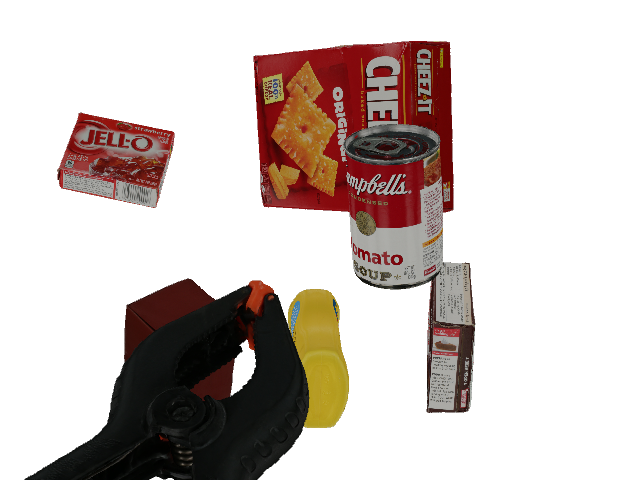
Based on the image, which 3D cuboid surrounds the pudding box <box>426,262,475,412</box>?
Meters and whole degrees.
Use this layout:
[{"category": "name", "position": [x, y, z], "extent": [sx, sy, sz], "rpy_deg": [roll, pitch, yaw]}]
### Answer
[{"category": "pudding box", "position": [0.111, 0.082, 0.922], "extent": [0.039, 0.090, 0.113], "rpy_deg": [1, 26, 3]}]

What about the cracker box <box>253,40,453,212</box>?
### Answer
[{"category": "cracker box", "position": [0.028, -0.112, 1.074], "extent": [0.214, 0.164, 0.071], "rpy_deg": [5, 10, 45]}]

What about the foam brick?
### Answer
[{"category": "foam brick", "position": [-0.091, 0.074, 0.690], "extent": [0.051, 0.078, 0.053], "rpy_deg": [-25, 49, -36]}]

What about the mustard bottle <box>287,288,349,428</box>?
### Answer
[{"category": "mustard bottle", "position": [-0.005, 0.107, 1.133], "extent": [0.058, 0.096, 0.191], "rpy_deg": [-1, 27, -3]}]

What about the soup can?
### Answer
[{"category": "soup can", "position": [0.053, -0.025, 0.768], "extent": [0.068, 0.102, 0.068], "rpy_deg": [-4, 27, 2]}]

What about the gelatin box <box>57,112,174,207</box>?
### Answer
[{"category": "gelatin box", "position": [-0.181, -0.072, 0.947], "extent": [0.089, 0.073, 0.030], "rpy_deg": [12, -41, -4]}]

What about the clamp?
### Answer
[{"category": "clamp", "position": [-0.045, 0.084, 0.408], "extent": [0.120, 0.039, 0.171], "rpy_deg": [24, 49, 17]}]
